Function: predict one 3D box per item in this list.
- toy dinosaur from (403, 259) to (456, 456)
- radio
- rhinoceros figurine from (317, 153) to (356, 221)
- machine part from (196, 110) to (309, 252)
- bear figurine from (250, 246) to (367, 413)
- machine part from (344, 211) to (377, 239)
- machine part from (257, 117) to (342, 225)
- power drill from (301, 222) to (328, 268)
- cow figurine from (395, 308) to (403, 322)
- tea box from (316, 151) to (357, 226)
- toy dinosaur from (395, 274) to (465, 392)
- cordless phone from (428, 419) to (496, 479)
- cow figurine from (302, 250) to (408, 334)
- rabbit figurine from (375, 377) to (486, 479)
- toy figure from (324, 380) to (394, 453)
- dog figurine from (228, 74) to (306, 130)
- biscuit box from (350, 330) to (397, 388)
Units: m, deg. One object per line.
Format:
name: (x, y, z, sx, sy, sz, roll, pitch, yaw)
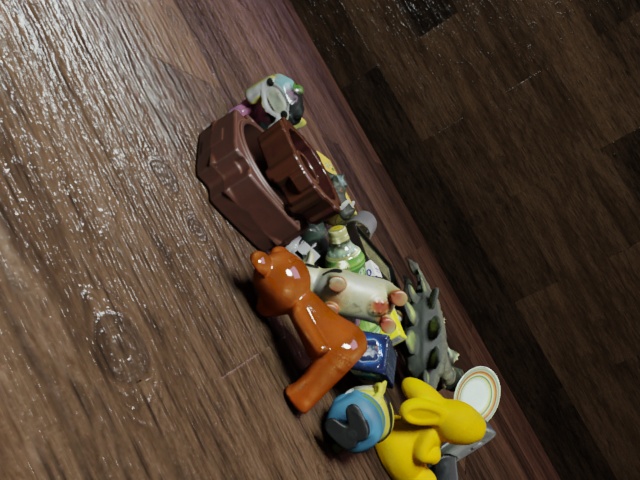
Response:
toy dinosaur: (0.217, 0.224, 1.107, 0.198, 0.105, 0.471, 65, 17, -51)
radio: (0.116, 0.072, 1.276, 0.229, 0.073, 0.131, 43, 22, -44)
rhinoceros figurine: (0.006, -0.120, 1.216, 0.190, 0.112, 0.073, 55, 12, 14)
machine part: (-0.105, -0.098, 0.880, 0.201, 0.087, 0.201, 50, 18, -36)
bear figurine: (-0.035, 0.109, 0.724, 0.196, 0.132, 0.120, 43, 13, 6)
machine part: (0.104, -0.029, 1.416, 0.079, 0.079, 0.243, 59, 17, -4)
machine part: (-0.032, -0.108, 0.865, 0.179, 0.056, 0.179, 53, 16, -22)
power drill: (-0.002, -0.003, 1.057, 0.207, 0.086, 0.231, -92, 157, -46)
cow figurine: (0.131, 0.158, 1.192, 0.098, 0.068, 0.167, 58, 14, 13)
tea box: (0.017, -0.126, 1.334, 0.169, 0.068, 0.098, 65, 16, 14)
toy dinosaur: (0.242, 0.228, 1.328, 0.192, 0.131, 0.405, 40, 19, -52)
cordless phone: (0.252, 0.395, 0.977, 0.088, 0.146, 0.184, 52, 13, 0)
cow figurine: (0.025, 0.075, 0.837, 0.195, 0.085, 0.127, 13, 8, -8)
rabbit figurine: (0.176, 0.302, 0.870, 0.162, 0.173, 0.122, 61, 19, -11)
toy figure: (0.057, 0.255, 0.758, 0.180, 0.082, 0.089, 24, 58, -76)
dog figurine: (-0.081, -0.269, 1.113, 0.108, 0.191, 0.219, 52, 32, -4)
biscuit box: (0.088, 0.196, 0.869, 0.202, 0.059, 0.063, 64, 34, -66)
